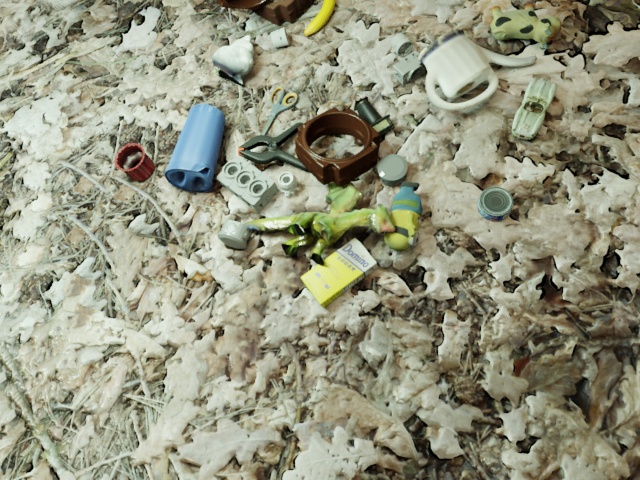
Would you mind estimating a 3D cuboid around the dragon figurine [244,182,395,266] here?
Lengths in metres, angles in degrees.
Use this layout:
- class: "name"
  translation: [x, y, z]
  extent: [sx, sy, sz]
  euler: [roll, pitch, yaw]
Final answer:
- class: "dragon figurine"
  translation: [0.004, -0.068, 1.359]
  extent: [0.412, 0.119, 0.247]
  euler: [17, 50, 34]

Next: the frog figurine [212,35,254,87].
- class: "frog figurine"
  translation: [-0.260, -0.582, 1.617]
  extent: [0.138, 0.121, 0.160]
  euler: [22, 84, 38]

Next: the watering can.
- class: "watering can"
  translation: [0.429, -0.500, 1.456]
  extent: [0.350, 0.103, 0.226]
  euler: [-32, 82, -13]
